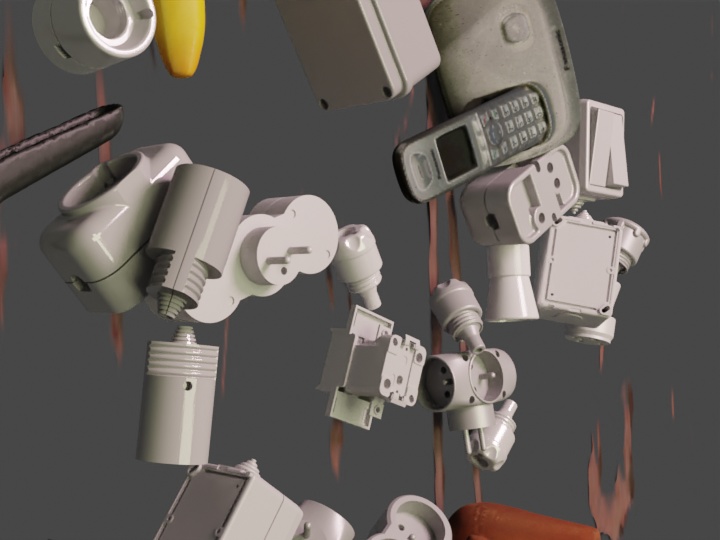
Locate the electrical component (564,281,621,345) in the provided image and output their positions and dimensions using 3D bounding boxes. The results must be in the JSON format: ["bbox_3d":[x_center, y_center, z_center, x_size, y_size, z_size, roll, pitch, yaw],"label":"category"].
[{"bbox_3d":[0.209,0.037,0.969,0.045,0.045,0.055,21,75,-43],"label":"electrical component"}]

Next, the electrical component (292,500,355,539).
[{"bbox_3d":[-0.040,0.187,0.700,0.077,0.043,0.079,-55,165,-30],"label":"electrical component"}]

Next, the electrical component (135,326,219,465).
[{"bbox_3d":[-0.109,0.074,0.647,0.043,0.043,0.081,11,82,-45],"label":"electrical component"}]

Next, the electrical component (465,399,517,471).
[{"bbox_3d":[0.111,0.132,0.875,0.035,0.035,0.061,56,52,-29],"label":"electrical component"}]

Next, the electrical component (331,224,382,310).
[{"bbox_3d":[0.000,0.000,0.766,0.035,0.035,0.061,-40,119,-38],"label":"electrical component"}]

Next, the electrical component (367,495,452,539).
[{"bbox_3d":[0.010,0.225,0.754,0.052,0.073,0.138,36,37,7],"label":"electrical component"}]

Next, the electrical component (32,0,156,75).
[{"bbox_3d":[-0.149,-0.141,0.608,0.055,0.047,0.055,1,89,-45],"label":"electrical component"}]

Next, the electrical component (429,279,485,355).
[{"bbox_3d":[0.079,0.038,0.827,0.035,0.035,0.061,18,37,-44],"label":"electrical component"}]

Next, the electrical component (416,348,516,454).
[{"bbox_3d":[0.085,0.103,0.839,0.077,0.044,0.079,-2,81,-45],"label":"electrical component"}]

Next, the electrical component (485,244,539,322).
[{"bbox_3d":[0.124,0.009,0.887,0.044,0.044,0.065,3,82,-45],"label":"electrical component"}]

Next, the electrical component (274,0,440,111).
[{"bbox_3d":[-0.005,-0.171,0.733,0.057,0.078,0.113,-42,118,-40],"label":"electrical component"}]

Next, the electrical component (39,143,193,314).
[{"bbox_3d":[-0.133,-0.028,0.618,0.095,0.054,0.059,-51,123,-33],"label":"electrical component"}]

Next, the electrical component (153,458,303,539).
[{"bbox_3d":[-0.081,0.164,0.662,0.061,0.062,0.096,45,59,-35],"label":"electrical component"}]

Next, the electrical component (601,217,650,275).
[{"bbox_3d":[0.237,-0.015,1.000,0.048,0.048,0.062,42,68,-37],"label":"electrical component"}]

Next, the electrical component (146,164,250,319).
[{"bbox_3d":[-0.093,-0.012,0.587,0.043,0.043,0.081,31,68,-41],"label":"electrical component"}]

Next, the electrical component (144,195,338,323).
[{"bbox_3d":[-0.062,-0.009,0.675,0.138,0.074,0.052,-27,108,-42],"label":"electrical component"}]

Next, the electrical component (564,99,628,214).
[{"bbox_3d":[0.197,-0.098,0.948,0.062,0.061,0.096,4,86,-45],"label":"electrical component"}]

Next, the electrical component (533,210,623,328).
[{"bbox_3d":[0.185,-0.003,0.924,0.061,0.062,0.096,95,6,-75],"label":"electrical component"}]

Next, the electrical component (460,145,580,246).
[{"bbox_3d":[0.127,-0.061,0.878,0.095,0.059,0.053,-39,116,-39],"label":"electrical component"}]

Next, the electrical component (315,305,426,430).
[{"bbox_3d":[0.010,0.069,0.754,0.042,0.064,0.081,26,71,-43],"label":"electrical component"}]
